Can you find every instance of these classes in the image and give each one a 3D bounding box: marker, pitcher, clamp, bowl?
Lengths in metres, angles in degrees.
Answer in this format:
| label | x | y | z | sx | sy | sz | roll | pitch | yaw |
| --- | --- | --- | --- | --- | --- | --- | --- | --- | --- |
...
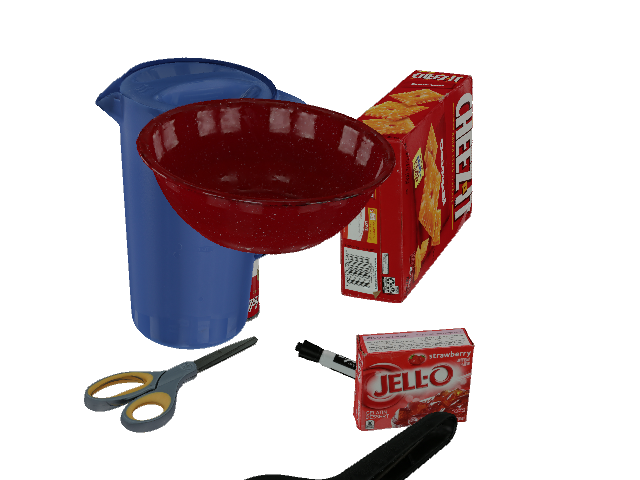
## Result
| label | x | y | z | sx | sy | sz | roll | pitch | yaw |
| --- | --- | --- | --- | --- | --- | --- | --- | --- | --- |
| marker | 0.031 | 0.133 | 1.107 | 0.121 | 0.020 | 0.020 | 22 | 3 | 7 |
| pitcher | -0.101 | -0.029 | 0.941 | 0.149 | 0.243 | 0.144 | 25 | 35 | 32 |
| clamp | 0.004 | 0.168 | 0.647 | 0.210 | 0.036 | 0.164 | -5 | 29 | 4 |
| bowl | -0.035 | -0.036 | 0.676 | 0.162 | 0.055 | 0.162 | 4 | 28 | -2 |

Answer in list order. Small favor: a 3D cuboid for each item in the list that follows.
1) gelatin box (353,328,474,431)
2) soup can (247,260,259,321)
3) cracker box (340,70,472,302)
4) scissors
| label | x | y | z | sx | sy | sz | roll | pitch | yaw |
| --- | --- | --- | --- | --- | --- | --- | --- | --- | --- |
| gelatin box | 0.071 | 0.108 | 0.830 | 0.089 | 0.073 | 0.030 | -3 | 28 | -9 |
| soup can | -0.105 | 0.037 | 1.235 | 0.068 | 0.102 | 0.068 | 0 | 19 | 0 |
| cracker box | 0.089 | -0.059 | 1.044 | 0.072 | 0.164 | 0.213 | 9 | 27 | 23 |
| scissors | -0.130 | 0.141 | 1.048 | 0.201 | 0.016 | 0.096 | -12 | 32 | -29 |
